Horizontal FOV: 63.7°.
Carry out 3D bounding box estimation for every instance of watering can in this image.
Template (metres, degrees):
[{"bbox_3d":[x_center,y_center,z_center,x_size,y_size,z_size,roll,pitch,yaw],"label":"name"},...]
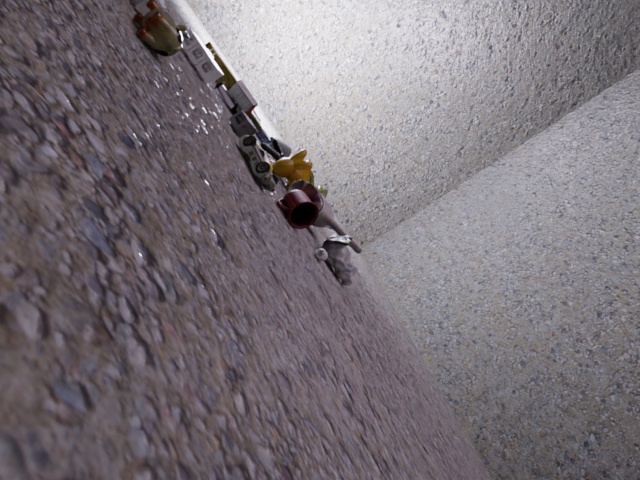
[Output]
[{"bbox_3d":[0.006,-0.092,1.819,0.352,0.104,0.221,40,-4,28],"label":"watering can"}]

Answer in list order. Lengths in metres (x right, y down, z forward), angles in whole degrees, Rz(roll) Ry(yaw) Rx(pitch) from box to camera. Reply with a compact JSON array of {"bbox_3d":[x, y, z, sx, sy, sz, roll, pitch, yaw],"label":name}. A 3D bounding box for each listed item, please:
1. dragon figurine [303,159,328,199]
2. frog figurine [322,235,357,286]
[{"bbox_3d":[-0.058,-0.218,2.237,0.243,0.121,0.413,62,22,1],"label":"dragon figurine"},{"bbox_3d":[0.063,0.070,1.721,0.138,0.123,0.158,-139,-130,-76],"label":"frog figurine"}]
